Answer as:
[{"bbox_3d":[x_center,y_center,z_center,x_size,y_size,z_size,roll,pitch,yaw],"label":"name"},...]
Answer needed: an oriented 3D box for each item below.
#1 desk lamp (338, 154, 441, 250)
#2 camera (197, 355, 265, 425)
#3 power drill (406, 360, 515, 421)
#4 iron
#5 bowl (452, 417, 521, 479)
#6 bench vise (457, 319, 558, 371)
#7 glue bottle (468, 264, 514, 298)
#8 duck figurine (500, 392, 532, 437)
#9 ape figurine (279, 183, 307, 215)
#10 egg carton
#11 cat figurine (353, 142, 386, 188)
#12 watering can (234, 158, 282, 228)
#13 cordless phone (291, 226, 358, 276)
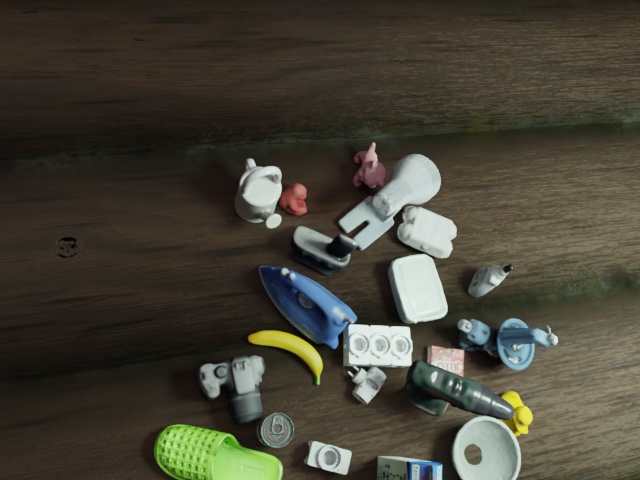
[{"bbox_3d":[0.171,-0.093,1.385,0.203,0.213,0.118,-40,85,-22],"label":"desk lamp"},{"bbox_3d":[-0.180,0.323,1.221,0.143,0.100,0.137,-9,74,-16],"label":"camera"},{"bbox_3d":[0.286,0.342,1.272,0.230,0.208,0.076,26,68,-4],"label":"power drill"},{"bbox_3d":[-0.031,0.128,1.300,0.258,0.141,0.119,38,68,1],"label":"iron"},{"bbox_3d":[0.369,0.493,1.315,0.168,0.074,0.167,4,71,-12],"label":"bowl"},{"bbox_3d":[0.432,0.240,1.336,0.208,0.219,0.121,4,71,-12],"label":"bench vise"},{"bbox_3d":[0.426,0.090,1.409,0.037,0.173,0.078,32,68,-1],"label":"glue bottle"},{"bbox_3d":[0.469,0.413,1.360,0.077,0.086,0.104,4,71,-12],"label":"duck figurine"},{"bbox_3d":[-0.058,-0.106,1.398,0.076,0.092,0.078,13,69,-9],"label":"ape figurine"},{"bbox_3d":[0.273,-0.019,1.463,0.150,0.069,0.107,21,68,-6],"label":"egg carton"},{"bbox_3d":[0.131,-0.185,1.457,0.067,0.117,0.128,6,71,-12],"label":"cat figurine"},{"bbox_3d":[-0.135,-0.112,1.325,0.101,0.194,0.173,-40,85,-22],"label":"watering can"},{"bbox_3d":[0.012,0.005,1.328,0.147,0.185,0.094,22,68,-6],"label":"cordless phone"}]
